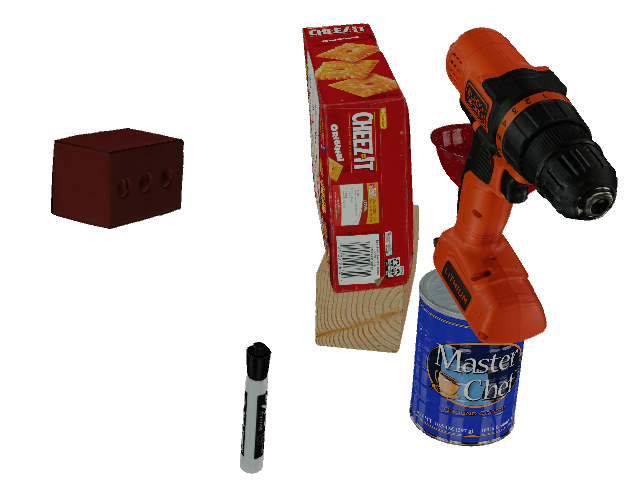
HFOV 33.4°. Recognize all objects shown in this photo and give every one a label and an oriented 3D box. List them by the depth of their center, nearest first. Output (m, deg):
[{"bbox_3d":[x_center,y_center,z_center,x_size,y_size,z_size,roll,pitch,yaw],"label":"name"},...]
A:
[{"bbox_3d":[0.128,-0.023,0.704,0.057,0.188,0.184,-8,40,-13],"label":"power drill"},{"bbox_3d":[-0.138,-0.044,0.730,0.051,0.053,0.078,15,20,28],"label":"foam brick"},{"bbox_3d":[-0.051,0.131,0.832,0.020,0.121,0.020,4,30,-3],"label":"marker"},{"bbox_3d":[0.030,-0.078,0.914,0.072,0.164,0.213,-5,27,-2],"label":"cracker box"},{"bbox_3d":[0.140,0.107,1.009,0.103,0.140,0.103,2,25,-1],"label":"coffee can"},{"bbox_3d":[0.056,0.034,1.184,0.091,0.090,0.206,5,23,8],"label":"wood block"},{"bbox_3d":[0.207,-0.090,1.263,0.162,0.055,0.162,5,23,-2],"label":"bowl"}]
